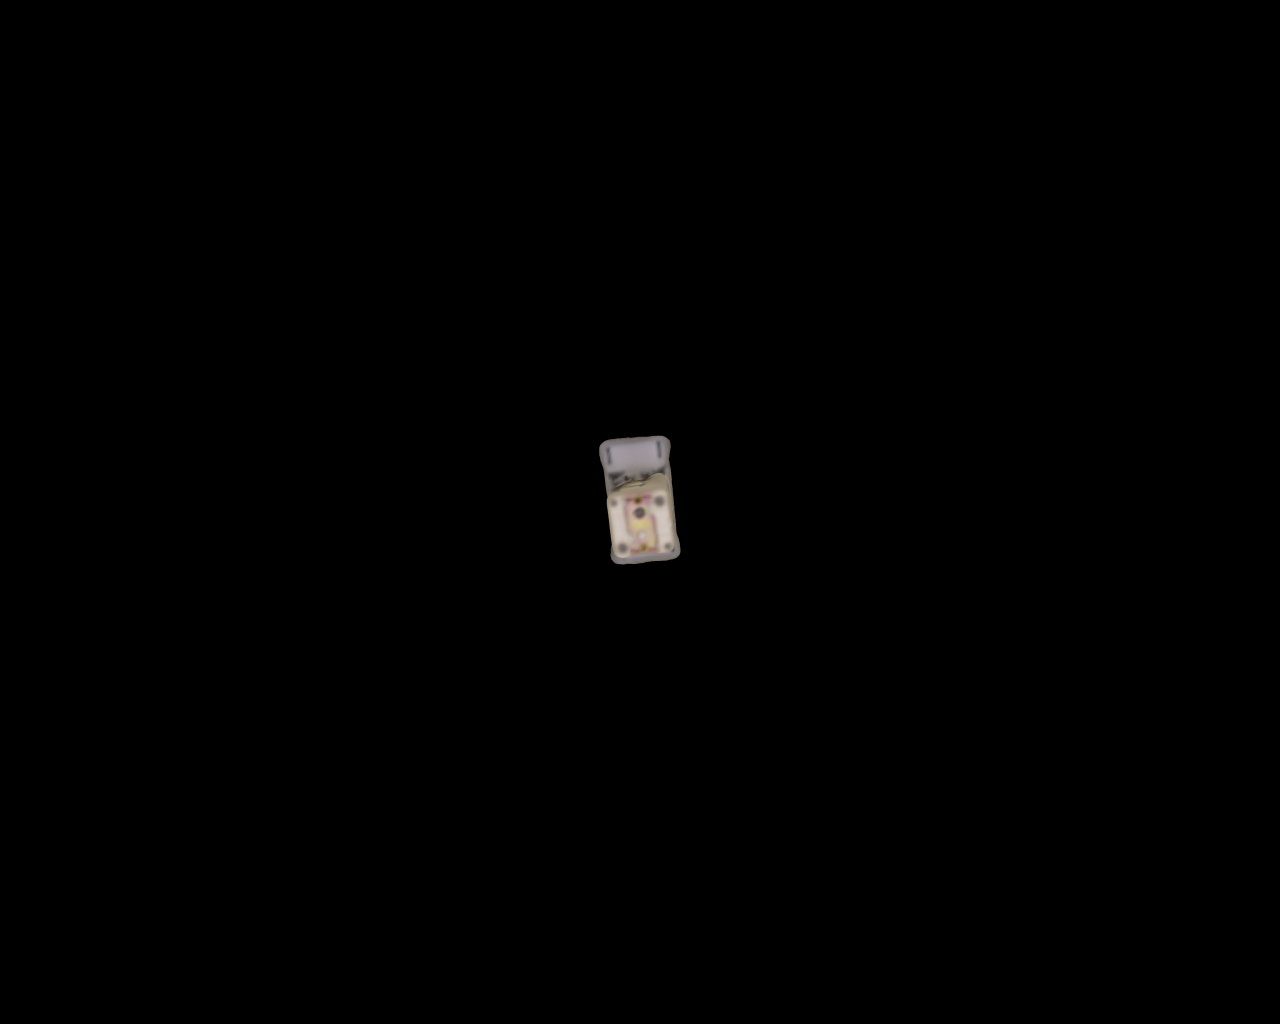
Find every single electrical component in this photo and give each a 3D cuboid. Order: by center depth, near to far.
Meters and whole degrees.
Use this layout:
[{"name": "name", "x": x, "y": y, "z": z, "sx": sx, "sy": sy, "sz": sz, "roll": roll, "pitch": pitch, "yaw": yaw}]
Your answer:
[{"name": "electrical component", "x": 0.001, "y": -0.003, "z": 0.650, "sx": 0.042, "sy": 0.081, "sz": 0.064, "roll": -7, "pitch": 20, "yaw": 2}]
